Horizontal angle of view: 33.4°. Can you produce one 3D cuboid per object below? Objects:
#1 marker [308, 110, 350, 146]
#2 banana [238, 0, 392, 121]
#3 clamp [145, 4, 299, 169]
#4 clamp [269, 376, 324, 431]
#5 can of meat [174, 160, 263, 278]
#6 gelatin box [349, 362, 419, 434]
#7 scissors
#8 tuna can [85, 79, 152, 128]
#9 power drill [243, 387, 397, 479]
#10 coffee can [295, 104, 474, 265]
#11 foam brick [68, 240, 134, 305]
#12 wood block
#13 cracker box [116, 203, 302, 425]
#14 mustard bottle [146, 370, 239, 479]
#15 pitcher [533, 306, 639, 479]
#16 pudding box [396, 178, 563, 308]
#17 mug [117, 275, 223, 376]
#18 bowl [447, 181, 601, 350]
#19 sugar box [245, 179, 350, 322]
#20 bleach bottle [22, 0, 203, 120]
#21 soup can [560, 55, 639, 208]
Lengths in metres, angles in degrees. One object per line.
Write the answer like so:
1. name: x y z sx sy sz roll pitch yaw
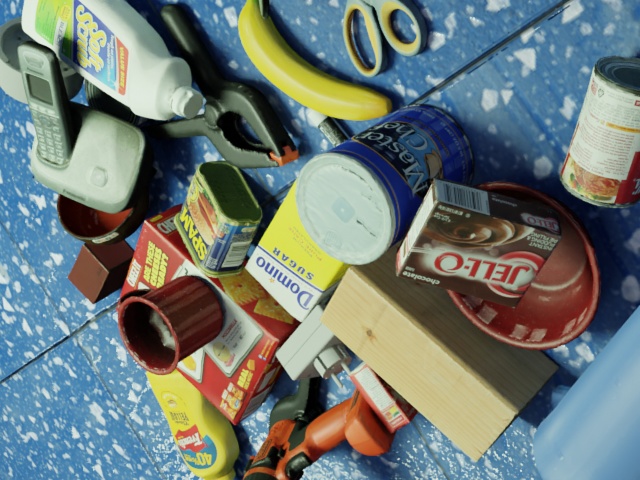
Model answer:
1. marker: 0.033 -0.083 1.052 0.121 0.020 0.020 50 135 7
2. banana: -0.017 -0.168 1.034 0.198 0.037 0.070 44 135 13
3. clamp: -0.110 -0.131 1.136 0.210 0.036 0.165 41 135 20
4. clamp: -0.014 0.196 1.238 0.172 0.039 0.120 -34 83 39
5. can of meat: -0.110 -0.024 1.165 0.102 0.057 0.084 59 139 33
6. gelatin box: 0.075 0.148 1.096 0.030 0.089 0.073 -38 86 26
7. scissors: 0.045 -0.244 0.954 0.096 0.016 0.202 8 118 36
8. tuna can: -0.227 -0.165 1.219 0.086 0.033 0.086 20 125 31
9. power drill: -0.007 0.225 1.120 0.188 0.184 0.057 -34 105 27
10. coffee can: 0.060 -0.053 0.959 0.103 0.140 0.103 20 126 31
11. foam brick: -0.278 0.034 1.363 0.053 0.051 0.078 46 135 9
12. wood block: 0.113 0.101 1.038 0.206 0.090 0.091 41 135 15
13. cracker box: -0.129 0.086 1.251 0.214 0.072 0.164 41 132 17
14. mustard bottle: -0.152 0.244 1.369 0.096 0.058 0.191 -7 109 42
15. pitcher: 0.291 0.130 0.873 0.149 0.144 0.243 27 128 5
16. pudding box: 0.130 0.003 0.887 0.113 0.039 0.090 17 130 -8
17. mug: -0.170 0.085 1.176 0.117 0.081 0.093 23 125 30
18. bowl: 0.185 0.015 0.951 0.162 0.055 0.162 20 125 31
19. sugar box: -0.007 0.002 1.116 0.093 0.048 0.176 44 133 12
20. bleach bottle: -0.214 -0.208 1.133 0.251 0.067 0.103 36 118 28
21. soup can: 0.235 -0.086 0.842 0.069 0.068 0.102 28 128 26
